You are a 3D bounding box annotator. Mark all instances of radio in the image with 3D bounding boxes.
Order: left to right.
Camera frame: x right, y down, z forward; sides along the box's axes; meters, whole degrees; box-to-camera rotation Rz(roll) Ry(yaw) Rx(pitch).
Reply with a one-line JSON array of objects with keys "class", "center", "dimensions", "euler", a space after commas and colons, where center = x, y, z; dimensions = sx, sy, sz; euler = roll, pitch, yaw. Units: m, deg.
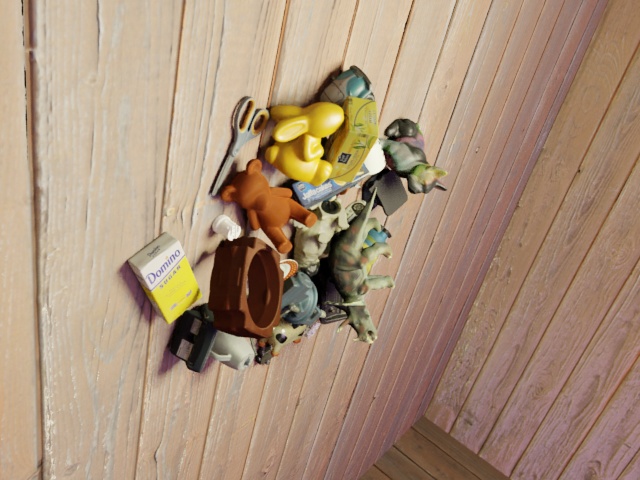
[{"class": "radio", "center": [0.051, 0.142, 1.569], "dimensions": [0.131, 0.073, 0.229], "euler": [-14, 134, -16]}]

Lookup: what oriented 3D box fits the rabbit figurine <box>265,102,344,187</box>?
[{"class": "rabbit figurine", "center": [-0.029, -0.216, 1.092], "dimensions": [0.162, 0.122, 0.173], "euler": [21, 133, -30]}]

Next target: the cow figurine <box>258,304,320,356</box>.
[{"class": "cow figurine", "center": [-0.074, 0.229, 1.499], "dimensions": [0.195, 0.086, 0.127], "euler": [-20, 139, -47]}]

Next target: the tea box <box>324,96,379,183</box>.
[{"class": "tea box", "center": [0.064, -0.209, 1.140], "dimensions": [0.169, 0.068, 0.098], "euler": [123, -29, -58]}]

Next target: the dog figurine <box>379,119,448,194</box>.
[{"class": "dog figurine", "center": [0.265, -0.219, 1.458], "dimensions": [0.191, 0.219, 0.108], "euler": [-47, 153, -18]}]

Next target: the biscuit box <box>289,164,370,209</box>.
[{"class": "biscuit box", "center": [0.017, -0.132, 1.250], "dimensions": [0.203, 0.059, 0.063], "euler": [-29, 178, -27]}]

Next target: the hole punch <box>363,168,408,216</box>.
[{"class": "hole punch", "center": [0.178, -0.140, 1.553], "dimensions": [0.142, 0.092, 0.115], "euler": [-37, 116, -30]}]

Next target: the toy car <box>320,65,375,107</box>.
[{"class": "toy car", "center": [0.048, -0.295, 1.182], "dimensions": [0.103, 0.109, 0.161], "euler": [-13, 143, -24]}]

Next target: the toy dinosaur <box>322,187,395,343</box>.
[{"class": "toy dinosaur", "center": [0.086, 0.068, 1.411], "dimensions": [0.192, 0.131, 0.404], "euler": [-16, 111, -13]}]

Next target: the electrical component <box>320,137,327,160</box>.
[{"class": "electrical component", "center": [-0.003, -0.196, 1.245], "dimensions": [0.102, 0.045, 0.078], "euler": [-49, 122, -22]}]

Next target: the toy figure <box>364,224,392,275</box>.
[{"class": "toy figure", "center": [0.138, 0.027, 1.637], "dimensions": [0.180, 0.082, 0.089], "euler": [-48, 131, -4]}]

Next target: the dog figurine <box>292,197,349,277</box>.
[{"class": "dog figurine", "center": [-0.007, -0.005, 1.382], "dimensions": [0.172, 0.121, 0.190], "euler": [-37, 159, -30]}]

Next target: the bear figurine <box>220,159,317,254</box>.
[{"class": "bear figurine", "center": [-0.107, -0.071, 1.113], "dimensions": [0.120, 0.132, 0.195], "euler": [-46, 156, -3]}]

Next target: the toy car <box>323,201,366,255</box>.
[{"class": "toy car", "center": [0.068, -0.035, 1.493], "dimensions": [0.202, 0.056, 0.073], "euler": [-42, 141, -30]}]

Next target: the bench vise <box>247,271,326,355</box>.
[{"class": "bench vise", "center": [-0.077, 0.180, 1.367], "dimensions": [0.223, 0.129, 0.240], "euler": [-50, 140, 10]}]

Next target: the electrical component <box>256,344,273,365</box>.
[{"class": "electrical component", "center": [-0.154, 0.323, 1.520], "dimensions": [0.063, 0.021, 0.093], "euler": [-26, 138, -45]}]

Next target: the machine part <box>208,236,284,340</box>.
[{"class": "machine part", "center": [-0.157, 0.105, 1.160], "dimensions": [0.201, 0.087, 0.201], "euler": [42, 49, -62]}]

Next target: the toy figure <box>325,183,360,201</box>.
[{"class": "toy figure", "center": [0.037, -0.138, 1.339], "dimensions": [0.154, 0.058, 0.064], "euler": [-23, 117, -41]}]

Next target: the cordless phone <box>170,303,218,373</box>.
[{"class": "cordless phone", "center": [-0.241, 0.205, 1.223], "dimensions": [0.146, 0.089, 0.184], "euler": [-67, 163, 14]}]

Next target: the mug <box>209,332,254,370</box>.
[{"class": "mug", "center": [-0.216, 0.261, 1.277], "dimensions": [0.109, 0.107, 0.080], "euler": [5, 111, -61]}]
